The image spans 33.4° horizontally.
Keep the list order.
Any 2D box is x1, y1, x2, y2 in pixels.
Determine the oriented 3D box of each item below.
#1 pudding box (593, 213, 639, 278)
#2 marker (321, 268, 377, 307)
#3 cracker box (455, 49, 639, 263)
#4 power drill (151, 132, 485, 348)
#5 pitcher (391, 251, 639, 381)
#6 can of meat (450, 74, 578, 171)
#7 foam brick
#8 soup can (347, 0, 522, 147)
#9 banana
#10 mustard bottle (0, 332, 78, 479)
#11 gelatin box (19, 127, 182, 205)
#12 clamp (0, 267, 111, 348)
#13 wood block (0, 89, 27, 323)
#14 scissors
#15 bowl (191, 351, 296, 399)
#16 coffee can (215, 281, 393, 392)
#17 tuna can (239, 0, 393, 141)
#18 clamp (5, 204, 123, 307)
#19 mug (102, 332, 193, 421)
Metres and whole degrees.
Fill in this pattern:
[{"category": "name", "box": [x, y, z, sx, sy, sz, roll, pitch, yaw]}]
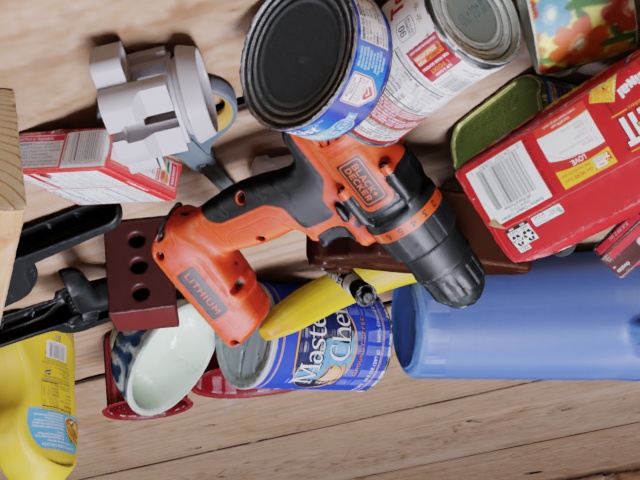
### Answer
[{"category": "pudding box", "box": [0.279, -0.028, 0.847, 0.113, 0.039, 0.090, -41, 170, -22]}, {"category": "marker", "box": [0.022, 0.032, 0.908, 0.020, 0.020, 0.121, -2, -165, -16]}, {"category": "cracker box", "box": [0.203, -0.077, 0.600, 0.213, 0.072, 0.164, -28, 176, -41]}, {"category": "power drill", "box": [-0.005, 0.001, 0.719, 0.188, 0.057, 0.184, -30, 107, 26]}, {"category": "pitcher", "box": [0.195, 0.074, 1.046, 0.242, 0.145, 0.149, -1, 146, -11]}, {"category": "can of meat", "box": [0.153, -0.070, 0.743, 0.083, 0.057, 0.102, 8, 154, -30]}, {"category": "foam brick", "box": [-0.142, 0.028, 0.852, 0.053, 0.078, 0.051, -6, 160, -6]}, {"category": "soup can", "box": [0.054, -0.103, 0.598, 0.068, 0.068, 0.102, 7, 156, -34]}, {"category": "banana", "box": [0.035, 0.040, 0.958, 0.197, 0.037, 0.070, -20, -171, -5]}, {"category": "mustard bottle", "box": [-0.266, 0.168, 1.001, 0.058, 0.191, 0.096, -15, 158, 16]}, {"category": "gelatin box", "box": [-0.148, -0.048, 0.698, 0.089, 0.030, 0.073, 0, 165, 31]}, {"category": "clamp", "box": [-0.202, 0.052, 0.899, 0.120, 0.039, 0.171, -25, 174, 29]}, {"category": "wood block", "box": [-0.248, 0.004, 0.678, 0.090, 0.091, 0.206, 1, 146, -23]}, {"category": "scissors", "box": [-0.069, -0.064, 0.729, 0.096, 0.016, 0.201, -19, 157, 25]}, {"category": "bowl", "box": [-0.064, 0.126, 1.159, 0.162, 0.055, 0.162, -7, 159, -3]}, {"category": "coffee can", "box": [-0.015, 0.094, 1.030, 0.140, 0.103, 0.103, 7, 154, -35]}, {"category": "tuna can", "box": [-0.003, -0.097, 0.574, 0.086, 0.086, 0.033, -26, 154, 38]}, {"category": "clamp", "box": [-0.266, 0.011, 0.818, 0.164, 0.036, 0.210, 9, 149, -34]}, {"category": "mug", "box": [-0.185, 0.141, 1.114, 0.093, 0.081, 0.117, -1, 157, -19]}]
